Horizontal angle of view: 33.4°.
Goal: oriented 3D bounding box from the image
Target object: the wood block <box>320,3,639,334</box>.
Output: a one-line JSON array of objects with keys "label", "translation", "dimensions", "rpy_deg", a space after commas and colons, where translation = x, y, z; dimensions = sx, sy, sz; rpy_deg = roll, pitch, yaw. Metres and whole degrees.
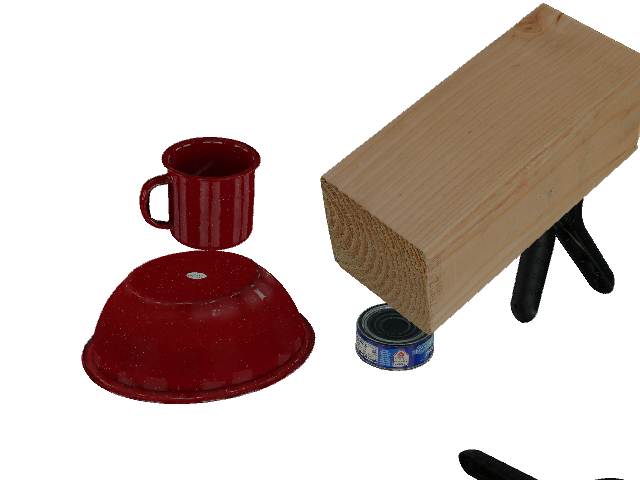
[{"label": "wood block", "translation": [0.108, -0.049, 0.689], "dimensions": [0.205, 0.090, 0.091], "rpy_deg": [-39, 56, -21]}]

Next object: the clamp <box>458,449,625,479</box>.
[{"label": "clamp", "translation": [0.194, 0.236, 0.855], "dimensions": [0.210, 0.036, 0.164], "rpy_deg": [0, 34, 24]}]

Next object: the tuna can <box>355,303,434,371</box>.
[{"label": "tuna can", "translation": [0.081, 0.103, 1.156], "dimensions": [0.086, 0.034, 0.086], "rpy_deg": [0, 29, 0]}]

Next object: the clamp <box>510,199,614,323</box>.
[{"label": "clamp", "translation": [0.194, -0.014, 0.919], "dimensions": [0.120, 0.171, 0.039], "rpy_deg": [-26, 11, -39]}]

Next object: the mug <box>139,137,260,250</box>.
[{"label": "mug", "translation": [-0.115, -0.041, 1.017], "dimensions": [0.117, 0.081, 0.093], "rpy_deg": [-12, 33, -26]}]

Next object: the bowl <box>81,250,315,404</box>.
[{"label": "bowl", "translation": [-0.085, 0.049, 0.732], "dimensions": [0.162, 0.055, 0.162], "rpy_deg": [-2, 22, 1]}]
